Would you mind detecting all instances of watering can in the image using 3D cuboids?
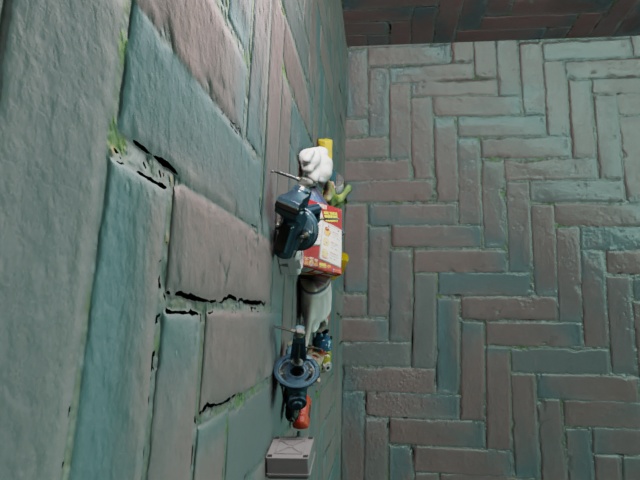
[{"bbox_3d":[-0.023,0.227,1.747,0.355,0.104,0.220,-64,156,-57],"label":"watering can"}]

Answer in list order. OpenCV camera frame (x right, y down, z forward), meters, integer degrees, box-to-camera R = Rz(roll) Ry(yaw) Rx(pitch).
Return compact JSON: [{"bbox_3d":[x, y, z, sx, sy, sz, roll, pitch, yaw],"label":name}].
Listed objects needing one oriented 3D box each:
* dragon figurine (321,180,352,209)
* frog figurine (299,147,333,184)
[{"bbox_3d":[0.006,-0.102,2.035,0.248,0.122,0.400,-54,170,-41],"label":"dragon figurine"},{"bbox_3d":[-0.011,-0.267,1.770,0.156,0.123,0.140,103,10,-65],"label":"frog figurine"}]
